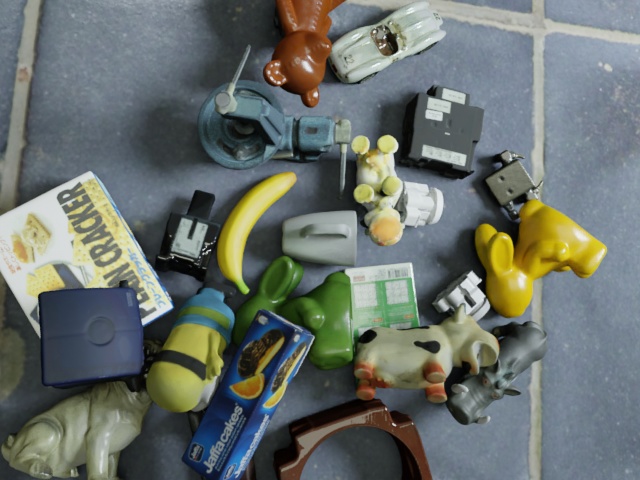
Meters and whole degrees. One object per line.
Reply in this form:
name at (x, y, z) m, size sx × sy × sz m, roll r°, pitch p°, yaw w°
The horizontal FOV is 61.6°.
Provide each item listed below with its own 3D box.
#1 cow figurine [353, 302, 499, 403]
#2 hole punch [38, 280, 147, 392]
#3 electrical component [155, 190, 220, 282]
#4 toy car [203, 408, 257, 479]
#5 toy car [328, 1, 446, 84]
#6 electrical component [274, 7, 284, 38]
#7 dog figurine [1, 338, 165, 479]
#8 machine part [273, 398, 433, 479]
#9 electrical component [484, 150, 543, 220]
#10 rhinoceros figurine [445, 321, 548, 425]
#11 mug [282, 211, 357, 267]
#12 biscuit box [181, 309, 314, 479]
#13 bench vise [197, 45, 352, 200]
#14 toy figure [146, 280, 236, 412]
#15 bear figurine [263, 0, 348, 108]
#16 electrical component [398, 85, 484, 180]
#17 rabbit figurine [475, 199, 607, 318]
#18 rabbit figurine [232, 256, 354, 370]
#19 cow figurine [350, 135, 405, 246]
cow figurine at (0.147, 0.154, 0.746) m, size 0.195 × 0.085 × 0.127 m, roll -4°, pitch 41°, yaw 13°
hole punch at (-0.269, 0.112, 0.631) m, size 0.116 × 0.092 × 0.142 m, roll -7°, pitch 73°, yaw -15°
electrical component at (-0.180, -0.009, 0.752) m, size 0.075 × 0.047 × 0.119 m, roll 13°, pitch 61°, yaw -11°
toy car at (-0.115, 0.304, 0.730) m, size 0.089 × 0.053 × 0.202 m, roll -10°, pitch 84°, yaw 10°
toy car at (0.107, -0.309, 0.839) m, size 0.202 × 0.056 × 0.073 m, roll -29°, pitch 89°, yaw -12°
electrical component at (-0.040, -0.342, 0.833) m, size 0.063 × 0.021 × 0.094 m, roll -13°, pitch 86°, yaw -11°
dog figurine at (-0.294, 0.209, 0.696) m, size 0.172 × 0.121 × 0.190 m, roll 18°, pitch 67°, yaw -12°
machine part at (0.047, 0.334, 0.740) m, size 0.201 × 0.087 × 0.201 m, roll -15°, pitch 88°, yaw -11°
electrical component at (0.309, -0.093, 0.861) m, size 0.078 × 0.045 × 0.102 m, roll -39°, pitch 89°, yaw 16°
rhinoceros figurine at (0.258, 0.194, 0.783) m, size 0.190 × 0.112 × 0.073 m, roll -34°, pitch 93°, yaw -20°
mug at (-0.002, -0.002, 0.763) m, size 0.107 × 0.109 × 0.080 m, roll -1°, pitch 85°, yaw 2°
biscuit box at (-0.086, 0.188, 0.650) m, size 0.063 × 0.059 × 0.202 m, roll 24°, pitch 83°, yaw 27°
bench vise at (-0.070, -0.148, 0.705) m, size 0.224 × 0.240 × 0.128 m, roll 14°, pitch 90°, yaw 7°
toy figure at (-0.161, 0.135, 0.693) m, size 0.089 × 0.082 × 0.180 m, roll 7°, pitch 48°, yaw -2°
bear figurine at (-0.012, -0.297, 0.747) m, size 0.120 × 0.132 × 0.196 m, roll 23°, pitch 58°, yaw -43°
electrical component at (0.190, -0.172, 0.839) m, size 0.115 × 0.058 × 0.134 m, roll 14°, pitch 81°, yaw -11°
rabbit figurine at (0.312, 0.036, 0.811) m, size 0.162 × 0.122 × 0.173 m, roll 34°, pitch 98°, yaw -12°
rabbit figurine at (-0.041, 0.102, 0.738) m, size 0.170 × 0.121 × 0.159 m, roll -3°, pitch 81°, yaw 4°
cow figurine at (0.085, -0.061, 0.779) m, size 0.068 × 0.098 × 0.167 m, roll -5°, pitch 70°, yaw 6°
